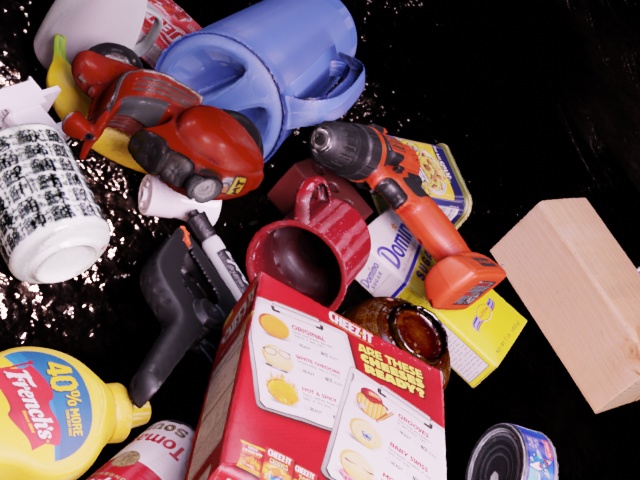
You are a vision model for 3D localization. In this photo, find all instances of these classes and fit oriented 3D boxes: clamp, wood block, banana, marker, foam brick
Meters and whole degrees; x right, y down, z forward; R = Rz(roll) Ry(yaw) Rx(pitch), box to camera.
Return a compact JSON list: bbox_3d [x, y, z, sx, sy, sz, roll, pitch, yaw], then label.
[{"bbox_3d":[-0.097,0.067,0.810,0.164,0.036,0.210,26,30,-47],"label":"clamp"},{"bbox_3d":[0.283,0.064,1.117,0.090,0.091,0.206,-5,56,-43],"label":"wood block"},{"bbox_3d":[-0.163,-0.098,0.925,0.197,0.069,0.037,34,-4,-11],"label":"banana"},{"bbox_3d":[-0.076,0.027,0.889,0.020,0.020,0.121,-25,82,-50],"label":"marker"},{"bbox_3d":[0.000,-0.034,1.006,0.078,0.051,0.052,50,38,12],"label":"foam brick"}]

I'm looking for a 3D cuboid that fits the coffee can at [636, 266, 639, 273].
[{"bbox_3d":[0.385,0.098,1.160,0.102,0.103,0.140,-10,59,-45],"label":"coffee can"}]

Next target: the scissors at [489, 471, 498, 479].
[{"bbox_3d":[0.107,0.268,0.793,0.096,0.016,0.202,10,59,-25],"label":"scissors"}]

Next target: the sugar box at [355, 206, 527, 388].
[{"bbox_3d":[0.108,0.049,1.020,0.176,0.048,0.093,44,38,3],"label":"sugar box"}]

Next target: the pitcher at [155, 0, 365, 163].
[{"bbox_3d":[-0.041,-0.166,1.036,0.149,0.145,0.242,47,34,-5],"label":"pitcher"}]

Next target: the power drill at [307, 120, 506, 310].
[{"bbox_3d":[0.078,-0.026,0.954,0.188,0.057,0.184,57,22,19],"label":"power drill"}]

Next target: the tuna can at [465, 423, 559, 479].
[{"bbox_3d":[0.157,0.196,0.882,0.033,0.086,0.086,20,42,-22],"label":"tuna can"}]

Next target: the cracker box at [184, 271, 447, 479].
[{"bbox_3d":[0.001,0.137,0.714,0.164,0.072,0.213,30,27,-13],"label":"cracker box"}]

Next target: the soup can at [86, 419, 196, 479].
[{"bbox_3d":[-0.117,0.170,0.688,0.068,0.069,0.102,45,38,6],"label":"soup can"}]

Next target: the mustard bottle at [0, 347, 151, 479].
[{"bbox_3d":[-0.196,0.115,0.685,0.191,0.058,0.096,4,51,-39],"label":"mustard bottle"}]

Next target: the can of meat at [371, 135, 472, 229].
[{"bbox_3d":[0.098,-0.059,1.111,0.083,0.058,0.102,8,47,-33],"label":"can of meat"}]

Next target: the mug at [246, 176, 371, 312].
[{"bbox_3d":[-0.006,0.001,0.921,0.093,0.117,0.081,6,24,22],"label":"mug"}]

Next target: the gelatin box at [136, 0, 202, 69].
[{"bbox_3d":[-0.164,-0.213,1.062,0.089,0.030,0.073,44,38,4],"label":"gelatin box"}]
